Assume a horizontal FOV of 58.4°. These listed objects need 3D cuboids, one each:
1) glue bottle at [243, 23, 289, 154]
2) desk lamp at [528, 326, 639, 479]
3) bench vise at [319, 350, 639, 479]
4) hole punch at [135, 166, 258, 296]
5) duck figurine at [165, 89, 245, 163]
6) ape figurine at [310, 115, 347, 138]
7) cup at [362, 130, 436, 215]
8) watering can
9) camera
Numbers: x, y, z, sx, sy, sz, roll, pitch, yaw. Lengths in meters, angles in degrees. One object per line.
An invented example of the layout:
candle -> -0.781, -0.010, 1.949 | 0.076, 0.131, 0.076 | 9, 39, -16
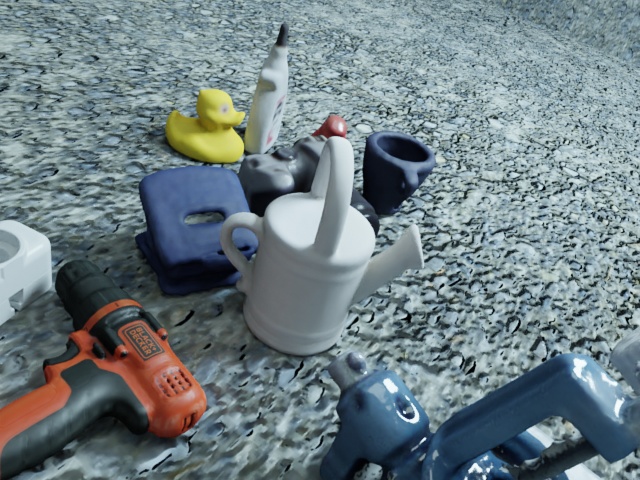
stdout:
glue bottle -> -0.065, -0.203, 0.766 | 0.037, 0.173, 0.078 | 19, 35, 2
desk lamp -> 0.232, 0.159, 0.376 | 0.202, 0.213, 0.118 | 39, 41, 27
bench vise -> 0.085, 0.132, 0.343 | 0.207, 0.220, 0.122 | 27, 37, 13
hole punch -> -0.115, -0.012, 0.559 | 0.109, 0.091, 0.100 | -11, 45, -34
duck figurine -> -0.145, -0.155, 0.742 | 0.104, 0.086, 0.077 | 15, 36, -5
ape figurine -> 0.009, -0.121, 0.758 | 0.078, 0.092, 0.076 | 6, 37, -16
cup -> 0.093, -0.071, 0.725 | 0.092, 0.095, 0.117 | 7, 37, -14
watering can -> 0.005, 0.000, 0.506 | 0.173, 0.194, 0.100 | -3, 40, -26
camera -> -0.004, -0.048, 0.647 | 0.143, 0.101, 0.136 | -12, 45, -35
